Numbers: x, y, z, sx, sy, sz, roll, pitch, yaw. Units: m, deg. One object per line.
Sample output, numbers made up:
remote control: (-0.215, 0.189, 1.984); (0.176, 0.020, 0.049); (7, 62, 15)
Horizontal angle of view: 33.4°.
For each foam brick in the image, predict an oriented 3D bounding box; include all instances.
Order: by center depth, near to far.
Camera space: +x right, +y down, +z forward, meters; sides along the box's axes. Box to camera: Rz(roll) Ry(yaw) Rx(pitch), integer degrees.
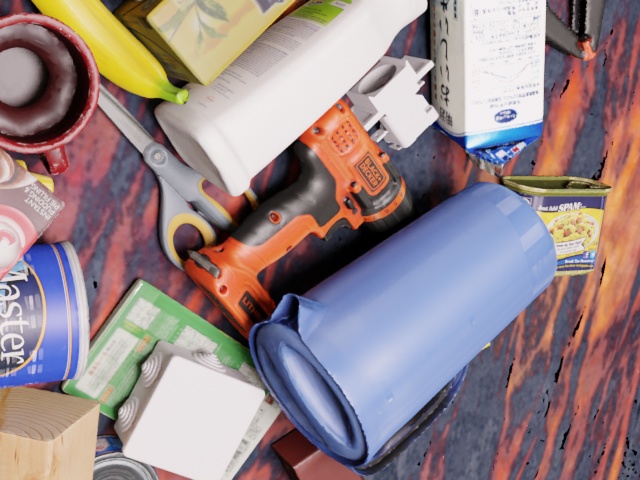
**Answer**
foam brick: (0.002, 0.204, 0.942); (0.051, 0.053, 0.078); (-34, 114, -15)

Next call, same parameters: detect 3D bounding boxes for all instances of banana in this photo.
banana: (-0.170, -0.169, 0.756); (0.197, 0.070, 0.037); (47, 56, -19)

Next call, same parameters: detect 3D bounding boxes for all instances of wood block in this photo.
wood block: (-0.230, 0.223, 0.794); (0.090, 0.090, 0.206); (10, 101, 11)

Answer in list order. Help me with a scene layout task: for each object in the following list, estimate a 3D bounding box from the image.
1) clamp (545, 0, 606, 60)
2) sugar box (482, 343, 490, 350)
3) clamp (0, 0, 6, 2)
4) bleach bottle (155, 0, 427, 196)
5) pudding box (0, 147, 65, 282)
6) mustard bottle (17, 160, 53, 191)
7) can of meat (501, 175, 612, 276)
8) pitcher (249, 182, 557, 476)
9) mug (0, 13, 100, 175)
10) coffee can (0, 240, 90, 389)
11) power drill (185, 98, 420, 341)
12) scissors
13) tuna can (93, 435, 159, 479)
clamp: (0.187, -0.247, 0.926); (0.164, 0.036, 0.210); (-25, 115, -10)
sugar box: (0.058, 0.089, 0.930); (0.176, 0.048, 0.093); (-28, 103, -25)
clamp: (-0.271, -0.160, 0.660); (0.171, 0.039, 0.120); (-42, 104, -9)
bleach bottle: (-0.001, -0.142, 0.811); (0.250, 0.103, 0.068); (-39, 127, -13)
pudding box: (-0.237, -0.024, 0.688); (0.113, 0.039, 0.090); (42, 68, -16)
mustard bottle: (-0.281, -0.038, 0.735); (0.191, 0.058, 0.096); (1, 121, -28)
can of meat: (0.213, -0.013, 0.988); (0.101, 0.058, 0.084); (-1, 106, -25)
pitcher: (0.076, 0.066, 0.852); (0.242, 0.149, 0.145); (-35, 78, -25)
mug: (-0.204, -0.101, 0.745); (0.093, 0.082, 0.117); (-27, 112, -17)
coffee can: (-0.244, 0.057, 0.754); (0.140, 0.103, 0.103); (-5, 105, -25)
power drill: (-0.006, 0.001, 0.875); (0.187, 0.057, 0.184); (-47, 128, -11)
scissors: (-0.132, -0.045, 0.832); (0.201, 0.016, 0.096); (32, 86, -29)
tuna can: (-0.174, 0.204, 0.866); (0.086, 0.034, 0.086); (-7, 107, -24)
